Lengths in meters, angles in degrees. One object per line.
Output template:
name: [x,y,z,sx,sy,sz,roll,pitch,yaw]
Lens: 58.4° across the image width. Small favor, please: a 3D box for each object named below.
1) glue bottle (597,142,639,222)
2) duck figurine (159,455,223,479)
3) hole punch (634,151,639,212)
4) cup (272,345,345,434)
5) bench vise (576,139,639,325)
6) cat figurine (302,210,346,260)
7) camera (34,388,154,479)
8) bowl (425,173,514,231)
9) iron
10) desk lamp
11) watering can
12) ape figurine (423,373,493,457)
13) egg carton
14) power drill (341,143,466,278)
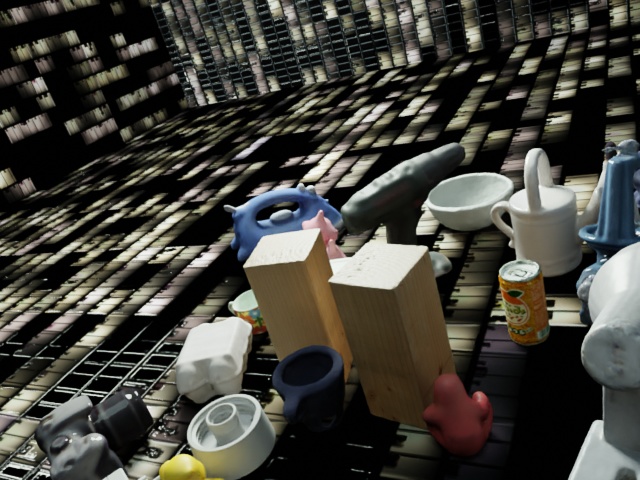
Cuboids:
glue bottle: [0.457,-0.070,0.889,0.037,0.173,0.078,-23,25,-13]
duck figurine: [-0.142,0.283,0.645,0.104,0.086,0.078,6,33,40]
hole punch: [0.578,-0.101,0.974,0.109,0.091,0.100,-33,29,-30]
cup: [-0.008,0.203,0.715,0.091,0.095,0.118,-6,27,23]
bench vise: [0.395,-0.004,0.736,0.121,0.220,0.208,-3,29,29]
cat figurine: [0.010,0.004,1.091,0.067,0.118,0.127,-21,25,-8]
camera: [-0.298,0.261,0.774,0.137,0.101,0.142,-30,27,-25]
bowl: [0.289,-0.064,1.103,0.167,0.075,0.167,-14,25,7]
iron: [-0.076,-0.051,1.234,0.258,0.142,0.118,-23,25,-12]
desk lamp: [0.297,0.130,0.527,0.117,0.214,0.204,6,33,40]
watering can: [0.354,-0.050,0.889,0.172,0.194,0.101,-9,26,17]
ape figurine: [0.152,0.189,0.644,0.077,0.092,0.076,-9,26,17]
egg carton: [-0.161,0.182,0.888,0.107,0.069,0.150,-14,25,8]
power drill: [0.156,-0.035,0.967,0.230,0.209,0.075,-22,25,-9]
